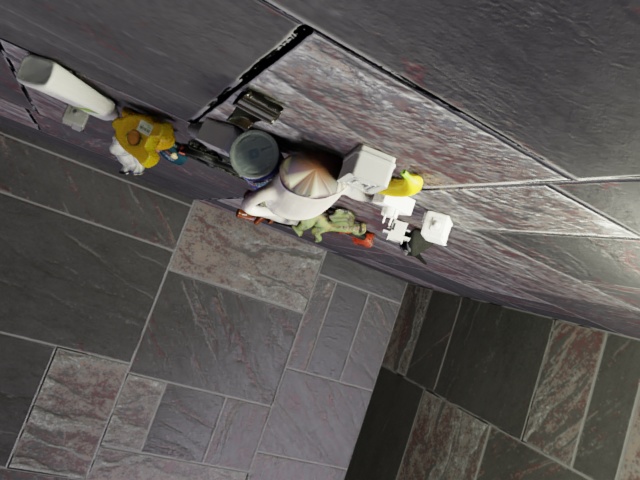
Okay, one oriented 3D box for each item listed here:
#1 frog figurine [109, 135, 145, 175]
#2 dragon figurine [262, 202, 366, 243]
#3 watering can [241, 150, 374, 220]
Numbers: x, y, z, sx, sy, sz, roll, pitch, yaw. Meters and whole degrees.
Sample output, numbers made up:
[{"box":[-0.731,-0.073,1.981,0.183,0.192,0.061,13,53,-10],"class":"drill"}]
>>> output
[{"box":[-0.666,-0.313,1.788,0.138,0.124,0.156,25,142,38],"class":"frog figurine"},{"box":[0.005,-0.086,1.705,0.241,0.124,0.407,-9,159,41],"class":"dragon figurine"},{"box":[0.007,-0.111,1.105,0.349,0.105,0.221,-9,165,-22],"class":"watering can"}]
